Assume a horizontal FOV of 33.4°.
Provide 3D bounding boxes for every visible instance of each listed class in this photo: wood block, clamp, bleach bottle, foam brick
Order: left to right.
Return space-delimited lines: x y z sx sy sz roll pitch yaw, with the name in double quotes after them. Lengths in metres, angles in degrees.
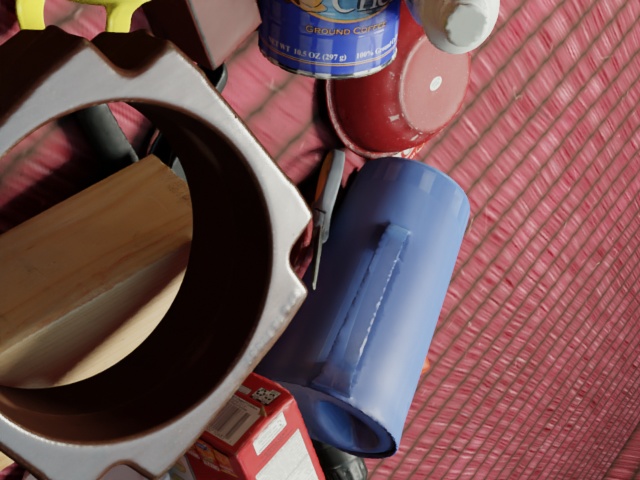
-0.158 0.045 0.651 0.205 0.090 0.091 -32 141 -25 "wood block"
-0.125 -0.043 0.722 0.120 0.039 0.171 -8 121 -43 "clamp"
-0.080 -0.158 0.679 0.051 0.053 0.078 -50 150 -21 "foam brick"
0.090 -0.193 0.767 0.251 0.068 0.103 -90 -177 -57 "bleach bottle"

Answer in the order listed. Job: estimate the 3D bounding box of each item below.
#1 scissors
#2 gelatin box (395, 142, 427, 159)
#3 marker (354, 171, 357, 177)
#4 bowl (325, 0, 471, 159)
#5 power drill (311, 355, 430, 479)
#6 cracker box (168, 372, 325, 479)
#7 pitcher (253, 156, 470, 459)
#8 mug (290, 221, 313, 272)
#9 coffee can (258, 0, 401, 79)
-0.006 0.001 0.878 0.201 0.016 0.096 -78 -171 -49 "scissors"
0.080 -0.111 1.005 0.089 0.030 0.073 -49 149 -22 "gelatin box"
0.027 -0.011 1.016 0.020 0.020 0.121 -12 125 -55 "marker"
0.080 -0.142 0.914 0.161 0.055 0.162 -21 121 -39 "bowl"
0.035 0.132 1.032 0.187 0.057 0.184 -26 97 -54 "power drill"
-0.069 0.182 0.835 0.072 0.164 0.213 -43 134 -29 "cracker box"
0.043 0.047 0.896 0.145 0.149 0.242 43 58 -34 "pitcher"
-0.067 0.005 0.810 0.093 0.082 0.117 -29 137 -46 "mug"
0.009 -0.197 0.737 0.102 0.103 0.140 -35 142 -40 "coffee can"
